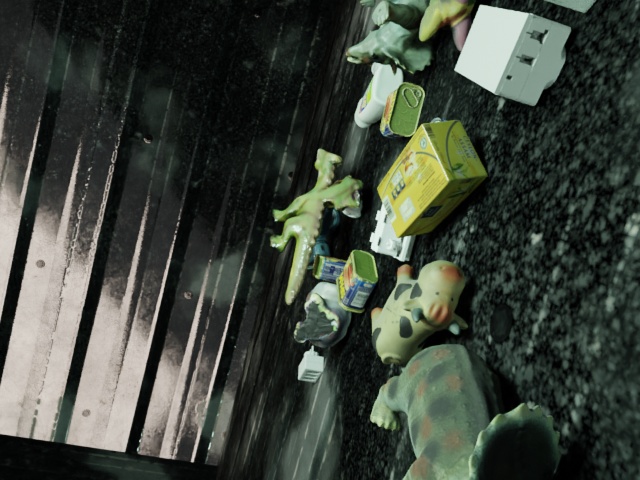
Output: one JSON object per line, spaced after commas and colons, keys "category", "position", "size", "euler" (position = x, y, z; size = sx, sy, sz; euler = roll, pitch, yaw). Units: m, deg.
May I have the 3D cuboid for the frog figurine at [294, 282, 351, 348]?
{"category": "frog figurine", "position": [0.018, 0.163, 1.162], "size": [0.123, 0.136, 0.161], "euler": [6, 10, 16]}

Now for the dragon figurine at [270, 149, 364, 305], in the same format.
{"category": "dragon figurine", "position": [0.004, -0.061, 1.216], "size": [0.121, 0.239, 0.421], "euler": [30, 38, -31]}
